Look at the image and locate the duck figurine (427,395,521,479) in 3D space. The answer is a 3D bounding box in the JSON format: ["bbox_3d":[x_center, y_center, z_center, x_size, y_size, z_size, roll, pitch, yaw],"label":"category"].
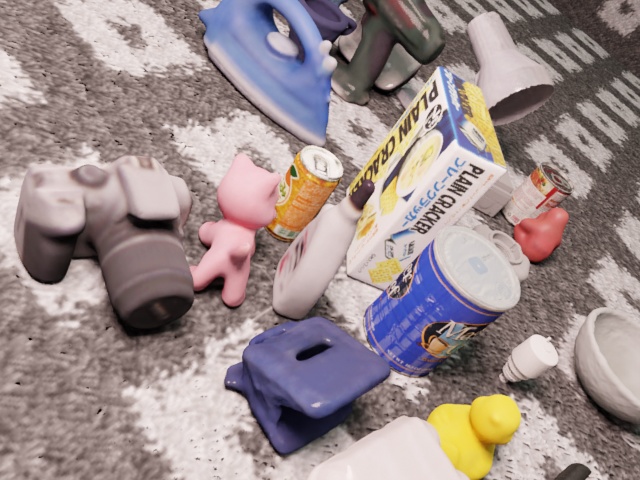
[{"bbox_3d":[0.154,0.185,0.558,0.105,0.086,0.077,-15,62,-44],"label":"duck figurine"}]

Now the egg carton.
[{"bbox_3d":[0.059,0.214,0.471,0.151,0.069,0.107,-13,61,-44],"label":"egg carton"}]

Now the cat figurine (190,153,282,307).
[{"bbox_3d":[-0.076,-0.019,0.559,0.067,0.117,0.127,22,42,-18],"label":"cat figurine"}]

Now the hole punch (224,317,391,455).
[{"bbox_3d":[-0.011,0.114,0.500,0.109,0.091,0.101,-17,63,-45],"label":"hole punch"}]

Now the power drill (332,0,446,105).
[{"bbox_3d":[0.077,-0.334,0.909,0.229,0.208,0.076,43,39,7],"label":"power drill"}]

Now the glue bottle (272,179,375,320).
[{"bbox_3d":[0.005,0.002,0.556,0.037,0.173,0.078,20,42,-20],"label":"glue bottle"}]

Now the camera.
[{"bbox_3d":[-0.167,0.001,0.485,0.144,0.100,0.136,-2,54,-38],"label":"camera"}]

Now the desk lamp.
[{"bbox_3d":[0.259,-0.256,0.966,0.118,0.213,0.203,-5,55,-40],"label":"desk lamp"}]

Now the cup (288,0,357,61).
[{"bbox_3d":[-0.004,-0.339,0.942,0.118,0.095,0.091,1,51,-36],"label":"cup"}]

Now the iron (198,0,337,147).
[{"bbox_3d":[-0.048,-0.266,0.801,0.258,0.141,0.119,48,40,13],"label":"iron"}]

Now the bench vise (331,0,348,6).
[{"bbox_3d":[-0.009,-0.500,0.997,0.208,0.219,0.121,-5,55,-40],"label":"bench vise"}]

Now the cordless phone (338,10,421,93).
[{"bbox_3d":[0.131,-0.366,0.998,0.147,0.185,0.094,46,40,10],"label":"cordless phone"}]

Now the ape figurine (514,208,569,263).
[{"bbox_3d":[0.351,-0.014,0.896,0.078,0.092,0.076,35,39,-3],"label":"ape figurine"}]

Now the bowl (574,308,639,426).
[{"bbox_3d":[0.394,0.177,0.756,0.168,0.074,0.167,21,42,-20],"label":"bowl"}]
